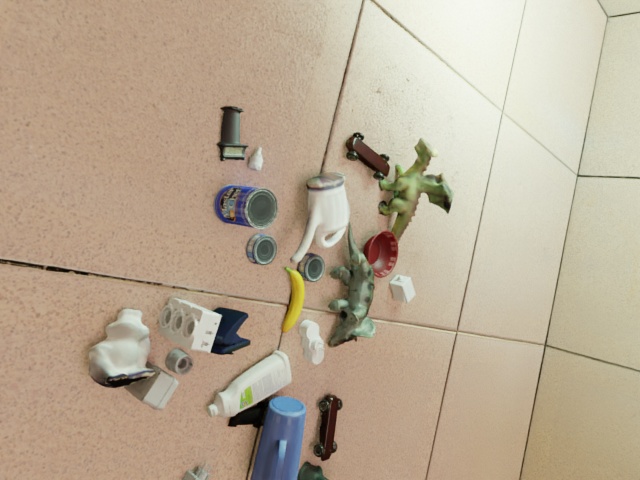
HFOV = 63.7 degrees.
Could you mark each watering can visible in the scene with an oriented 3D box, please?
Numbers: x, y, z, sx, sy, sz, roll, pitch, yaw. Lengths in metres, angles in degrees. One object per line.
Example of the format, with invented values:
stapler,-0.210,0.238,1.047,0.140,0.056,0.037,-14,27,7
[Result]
watering can,0.005,-0.075,1.492,0.352,0.104,0.221,-33,121,-57

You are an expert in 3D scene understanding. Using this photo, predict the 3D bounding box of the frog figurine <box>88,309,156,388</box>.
frog figurine,-0.443,0.239,1.142,0.138,0.120,0.162,-2,62,-36

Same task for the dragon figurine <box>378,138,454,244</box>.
dragon figurine,0.330,-0.137,1.735,0.123,0.243,0.407,-12,102,-47
